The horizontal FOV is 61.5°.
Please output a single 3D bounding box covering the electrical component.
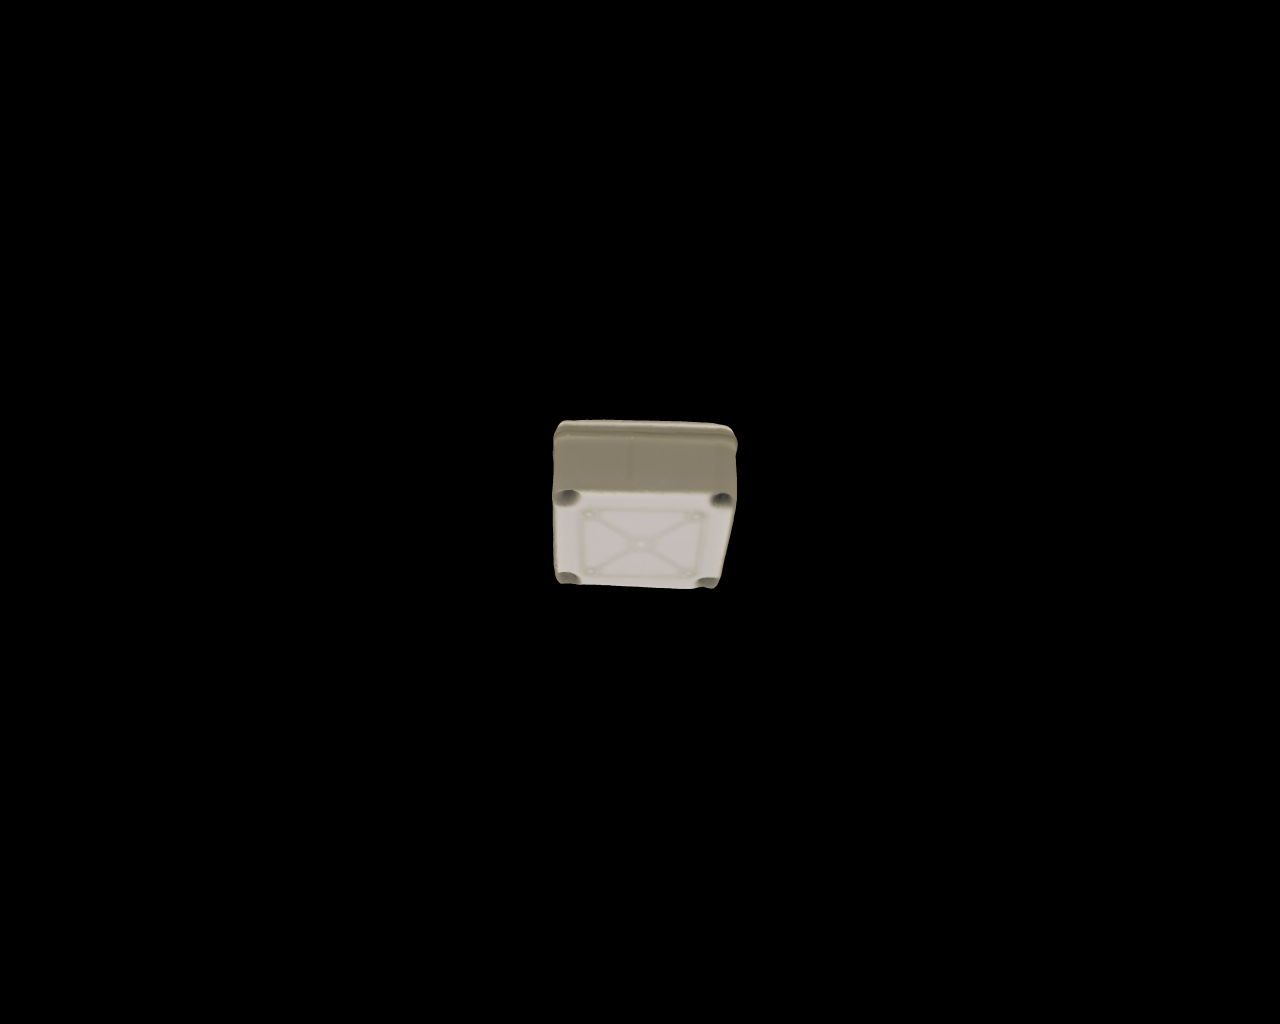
[{"bbox_3d":[0.001,-0.003,0.650,0.109,0.056,0.108,2,-35,-2],"label":"electrical component"}]
